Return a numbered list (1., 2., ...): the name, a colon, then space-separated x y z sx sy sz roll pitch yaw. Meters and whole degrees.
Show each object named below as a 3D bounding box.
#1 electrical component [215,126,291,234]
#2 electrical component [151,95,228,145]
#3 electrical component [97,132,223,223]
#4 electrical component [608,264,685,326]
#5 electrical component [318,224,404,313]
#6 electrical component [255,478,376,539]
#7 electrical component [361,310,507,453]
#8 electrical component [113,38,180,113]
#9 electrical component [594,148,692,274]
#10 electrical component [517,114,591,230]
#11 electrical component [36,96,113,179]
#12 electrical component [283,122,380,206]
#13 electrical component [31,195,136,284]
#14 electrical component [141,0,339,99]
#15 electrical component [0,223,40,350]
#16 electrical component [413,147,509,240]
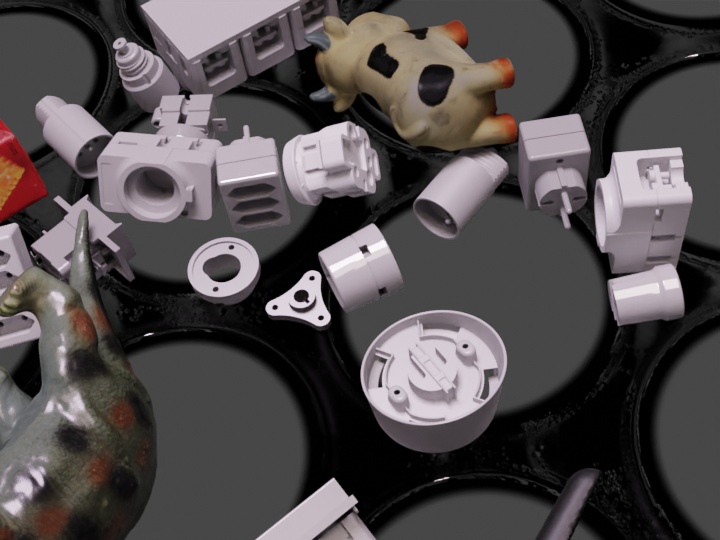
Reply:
1. electrical component: -0.087 -0.081 0.862 0.047 0.065 0.076 -10 55 0
2. electrical component: -0.146 -0.115 0.906 0.066 0.048 0.055 -1 48 6
3. electrical component: -0.159 -0.074 0.859 0.089 0.050 0.055 5 30 3
4. electrical component: 0.205 0.019 0.774 0.046 0.040 0.040 -12 55 5
5. electrical component: 0.000 0.000 0.804 0.047 0.055 0.055 -25 56 -6
6. electrical component: -0.047 0.194 0.668 0.121 0.078 0.063 -36 81 -17
7. electrical component: 0.051 0.075 0.739 0.099 0.064 0.099 -3 55 5
8. electrical component: -0.188 -0.170 0.932 0.040 0.078 0.040 -11 57 17
9. electrical component: 0.203 -0.042 0.785 0.056 0.089 0.050 -4 55 4
10. electrical component: 0.152 -0.067 0.823 0.047 0.065 0.076 -9 55 1
11. electrical component: -0.247 -0.118 0.920 0.043 0.043 0.081 -39 60 -18
12. electrical component: -0.025 -0.083 0.855 0.057 0.078 0.058 -11 82 21
13. electrical component: -0.220 -0.016 0.849 0.081 0.042 0.064 36 68 28
14. electrical component: -0.104 -0.224 0.964 0.150 0.061 0.089 -32 58 -15
15. electrical component: -0.271 0.008 0.824 0.047 0.083 0.075 -16 18 -4
16. electrical component: 0.083 -0.067 0.845 0.043 0.043 0.081 30 63 24
